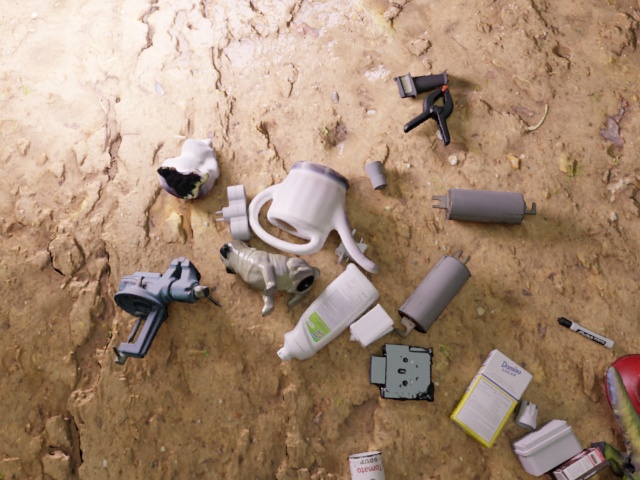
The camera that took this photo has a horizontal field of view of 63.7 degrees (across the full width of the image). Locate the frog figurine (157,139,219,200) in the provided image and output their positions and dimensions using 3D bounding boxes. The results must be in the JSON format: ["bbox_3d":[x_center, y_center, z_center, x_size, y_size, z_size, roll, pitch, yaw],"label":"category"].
[{"bbox_3d":[-0.313,-0.175,1.249,0.137,0.120,0.163,-7,35,7],"label":"frog figurine"}]

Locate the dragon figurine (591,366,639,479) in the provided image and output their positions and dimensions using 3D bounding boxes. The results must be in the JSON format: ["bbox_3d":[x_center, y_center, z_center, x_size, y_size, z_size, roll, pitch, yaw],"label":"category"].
[{"bbox_3d":[0.670,0.469,0.993,0.243,0.121,0.415,9,78,-6],"label":"dragon figurine"}]

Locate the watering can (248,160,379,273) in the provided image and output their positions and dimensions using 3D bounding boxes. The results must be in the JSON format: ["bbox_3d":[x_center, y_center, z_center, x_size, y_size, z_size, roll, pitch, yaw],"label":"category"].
[{"bbox_3d":[0.004,-0.059,1.175,0.349,0.102,0.227,19,71,20],"label":"watering can"}]
